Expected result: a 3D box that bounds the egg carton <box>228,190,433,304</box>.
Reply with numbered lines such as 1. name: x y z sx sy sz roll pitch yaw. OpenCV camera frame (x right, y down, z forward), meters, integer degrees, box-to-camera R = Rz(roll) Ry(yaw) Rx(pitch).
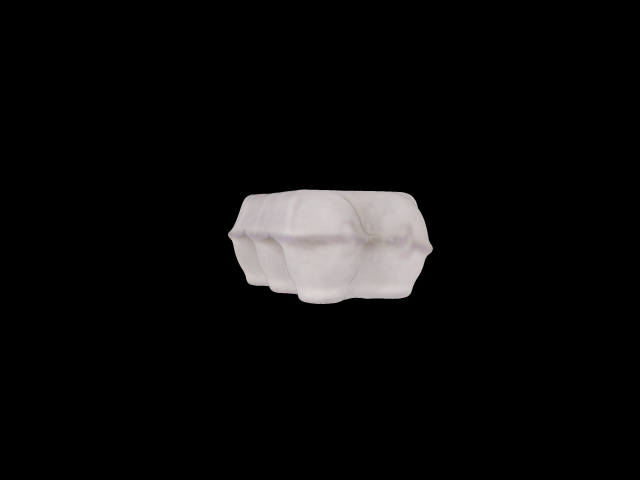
1. egg carton: 0.004 0.001 0.400 0.107 0.069 0.150 -1 2 -27
